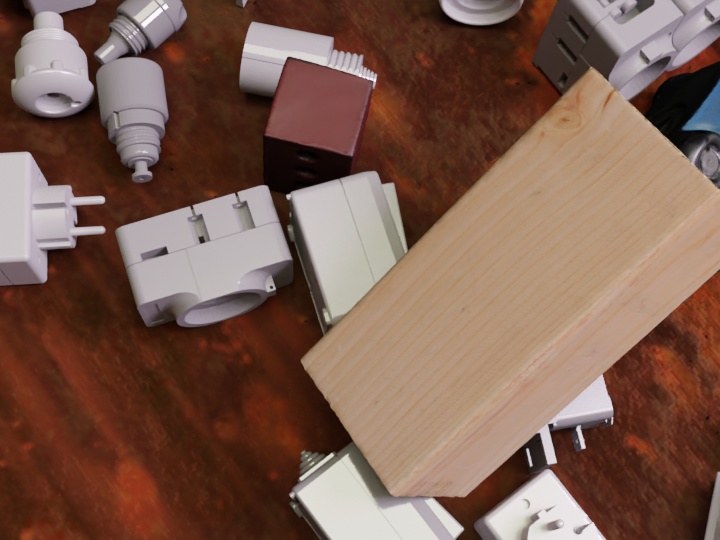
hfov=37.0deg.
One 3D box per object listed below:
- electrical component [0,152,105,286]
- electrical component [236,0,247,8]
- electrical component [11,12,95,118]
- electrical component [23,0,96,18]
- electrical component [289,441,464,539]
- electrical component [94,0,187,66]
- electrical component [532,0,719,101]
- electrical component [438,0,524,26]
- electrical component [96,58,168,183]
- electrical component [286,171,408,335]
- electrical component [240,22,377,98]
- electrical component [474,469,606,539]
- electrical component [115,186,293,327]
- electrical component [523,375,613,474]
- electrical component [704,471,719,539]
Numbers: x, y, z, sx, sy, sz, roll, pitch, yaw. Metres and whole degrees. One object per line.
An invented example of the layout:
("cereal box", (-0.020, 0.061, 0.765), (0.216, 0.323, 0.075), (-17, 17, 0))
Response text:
("electrical component", (-0.186, -0.030, 0.622), (0.077, 0.047, 0.065), (-3, 73, -4))
("electrical component", (-0.074, -0.217, 0.691), (0.064, 0.042, 0.081), (21, 72, 7))
("electrical component", (-0.188, -0.127, 0.655), (0.048, 0.048, 0.062), (-8, 67, -6))
("electrical component", (-0.193, -0.190, 0.663), (0.081, 0.063, 0.042), (-18, 73, -9))
("electrical component", (0.006, 0.130, 0.576), (0.061, 0.061, 0.096), (-36, 78, -13))
("electrical component", (-0.139, -0.150, 0.670), (0.035, 0.035, 0.061), (42, 77, 9))
("electrical component", (0.192, -0.164, 0.665), (0.150, 0.089, 0.061), (-33, 77, -13))
("electrical component", (0.077, -0.194, 0.685), (0.078, 0.058, 0.057), (5, 69, -2))
("electrical component", (-0.136, -0.091, 0.648), (0.040, 0.040, 0.078), (-9, 73, -6))
("electrical component", (0.000, 0.000, 0.616), (0.061, 0.061, 0.096), (-16, 74, -8))
("electrical component", (-0.030, -0.124, 0.663), (0.081, 0.043, 0.043), (11, 72, 0))
("electrical component", (0.103, 0.144, 0.569), (0.047, 0.076, 0.065), (-35, 78, -13))
("electrical component", (-0.087, -0.003, 0.618), (0.089, 0.050, 0.055), (-17, 74, -9))
("electrical component", (0.107, 0.071, 0.612), (0.064, 0.042, 0.081), (-9, 73, -9))
("electrical component", (0.218, 0.176, 0.572), (0.063, 0.079, 0.121), (24, 71, -19))
